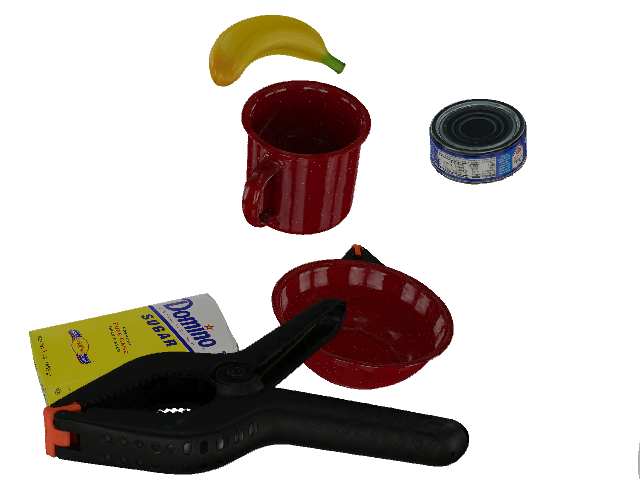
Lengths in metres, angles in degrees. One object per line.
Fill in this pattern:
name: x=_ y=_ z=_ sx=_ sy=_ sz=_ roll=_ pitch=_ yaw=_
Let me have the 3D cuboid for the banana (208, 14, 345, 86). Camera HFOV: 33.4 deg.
banana: x=-0.048 y=-0.178 z=0.981 sx=0.070 sy=0.037 sz=0.197 roll=41 pitch=32 yaw=20

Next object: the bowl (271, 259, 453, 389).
bowl: x=0.033 y=0.082 z=0.941 sx=0.162 sy=0.055 sz=0.162 roll=8 pitch=30 yaw=-5

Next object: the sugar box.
sugar box: x=-0.171 y=0.104 z=0.983 sx=0.176 sy=0.048 sz=0.093 roll=-14 pitch=35 yaw=-17

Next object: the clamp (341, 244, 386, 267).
clamp: x=0.055 y=0.074 z=1.175 sx=0.120 sy=0.171 sz=0.039 roll=6 pitch=-42 yaw=4

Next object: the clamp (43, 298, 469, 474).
clamp: x=-0.045 y=0.082 z=0.586 sx=0.209 sy=0.036 sz=0.165 roll=-4 pitch=24 yaw=-16

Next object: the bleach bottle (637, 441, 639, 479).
bleach bottle: x=0.283 y=0.094 z=0.708 sx=0.103 sy=0.068 sz=0.250 roll=12 pitch=23 yaw=24

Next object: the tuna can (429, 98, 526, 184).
tuna can: x=0.139 y=-0.089 z=0.942 sx=0.086 sy=0.034 sz=0.086 roll=-5 pitch=41 yaw=4

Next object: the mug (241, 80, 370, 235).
mug: x=-0.019 y=-0.052 z=0.780 sx=0.093 sy=0.081 sz=0.117 roll=24 pitch=46 yaw=18
